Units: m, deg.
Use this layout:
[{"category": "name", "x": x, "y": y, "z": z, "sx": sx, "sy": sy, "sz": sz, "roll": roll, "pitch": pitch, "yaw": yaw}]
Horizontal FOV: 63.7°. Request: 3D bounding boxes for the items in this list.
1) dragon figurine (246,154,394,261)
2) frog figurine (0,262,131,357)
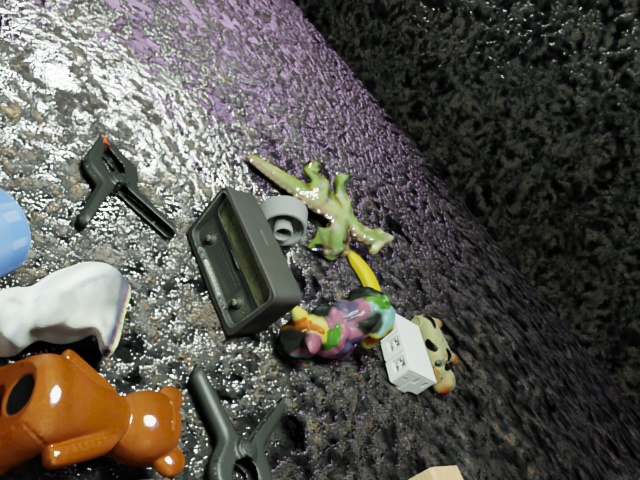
[{"category": "dragon figurine", "x": 0.004, "y": -0.064, "z": 1.265, "sx": 0.408, "sy": 0.249, "sz": 0.120, "roll": 15, "pitch": -45, "yaw": -27}, {"category": "frog figurine", "x": -0.303, "y": 0.073, "z": 0.579, "sx": 0.159, "sy": 0.123, "sz": 0.138, "roll": 19, "pitch": -1, "yaw": -22}]
